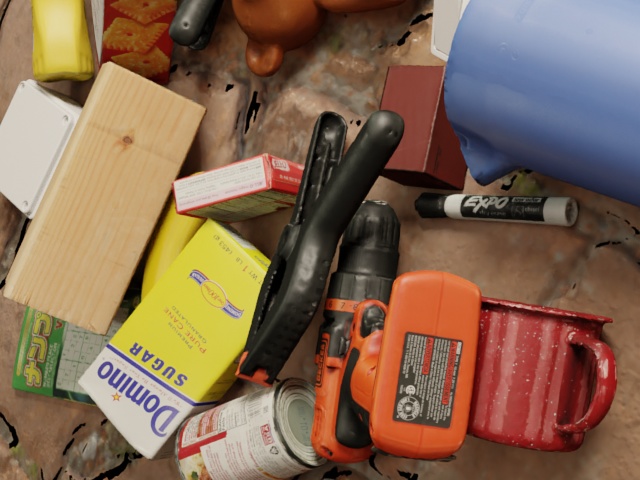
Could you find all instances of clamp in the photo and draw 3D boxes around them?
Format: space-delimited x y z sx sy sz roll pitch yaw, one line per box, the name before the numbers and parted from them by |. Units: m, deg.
clamp | -0.083 -0.234 0.895 0.171 0.039 0.120 -65 10 -2
clamp | -0.005 0.001 0.730 0.165 0.036 0.210 179 112 -76

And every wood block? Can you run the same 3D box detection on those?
wood block | -0.182 -0.036 0.900 0.206 0.090 0.090 -65 16 1

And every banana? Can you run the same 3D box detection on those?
banana | -0.118 0.024 0.894 0.070 0.037 0.198 14 87 42

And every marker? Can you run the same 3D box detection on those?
marker | 0.115 -0.021 0.721 0.121 0.020 0.020 4 81 40

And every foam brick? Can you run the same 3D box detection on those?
foam brick | 0.074 -0.079 0.749 0.051 0.052 0.078 9 84 41

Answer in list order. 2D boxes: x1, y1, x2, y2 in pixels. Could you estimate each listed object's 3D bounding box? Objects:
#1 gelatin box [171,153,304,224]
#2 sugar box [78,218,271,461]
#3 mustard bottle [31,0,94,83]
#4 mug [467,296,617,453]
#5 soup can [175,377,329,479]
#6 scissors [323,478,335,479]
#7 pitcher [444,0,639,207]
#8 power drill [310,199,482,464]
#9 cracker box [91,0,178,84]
gelatin box | -0.057 -0.039 0.826 0.089 0.073 0.030 -15 78 27
sugar box | -0.103 0.079 0.836 0.093 0.048 0.176 43 99 20
mustard bottle | -0.251 -0.249 1.018 0.096 0.058 0.191 -156 62 -79
mug | 0.129 0.080 0.633 0.117 0.093 0.081 8 88 57
soup can | -0.047 0.147 0.781 0.102 0.068 0.068 -26 62 32
scissors | -0.072 0.214 0.819 0.202 0.016 0.096 -49 53 19
pitcher | 0.204 -0.084 0.596 0.243 0.144 0.149 28 139 37
power drill | 0.043 0.059 0.679 0.188 0.057 0.184 165 112 -78
cracker box | -0.158 -0.257 0.911 0.214 0.072 0.164 118 146 -62
